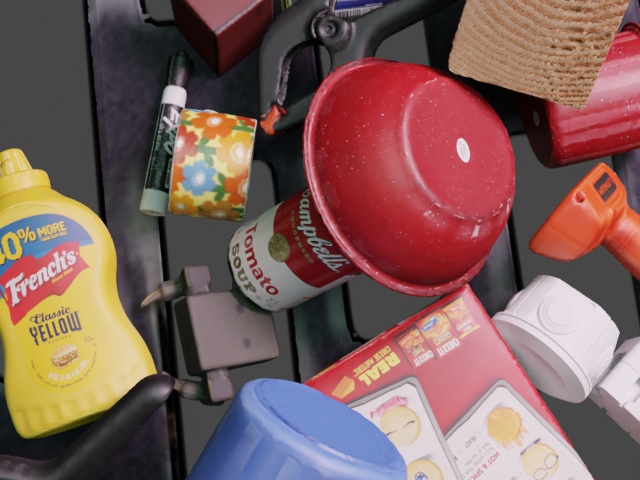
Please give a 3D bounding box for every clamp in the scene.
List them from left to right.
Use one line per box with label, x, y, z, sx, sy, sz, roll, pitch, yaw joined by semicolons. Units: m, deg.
clamp;-0.165;0.184;0.686;0.210;0.036;0.164;-17;109;6
clamp;0.005;-0.152;0.723;0.120;0.039;0.171;45;97;12

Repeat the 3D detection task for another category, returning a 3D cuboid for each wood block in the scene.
wood block;0.151;-0.181;0.698;0.090;0.091;0.206;18;38;5

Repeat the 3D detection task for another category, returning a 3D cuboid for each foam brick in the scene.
foam brick;-0.068;-0.162;0.750;0.053;0.078;0.051;-40;83;-11

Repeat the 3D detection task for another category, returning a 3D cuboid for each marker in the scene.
marker;-0.108;-0.077;0.761;0.020;0.020;0.121;9;79;-1

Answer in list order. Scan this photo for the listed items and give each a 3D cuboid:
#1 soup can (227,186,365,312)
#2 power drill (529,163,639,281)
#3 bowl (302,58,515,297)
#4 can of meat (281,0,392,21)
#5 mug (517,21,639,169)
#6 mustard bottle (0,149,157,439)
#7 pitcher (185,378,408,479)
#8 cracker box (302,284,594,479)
soup can;-0.005;0.001;0.701;0.068;0.102;0.068;24;53;-36
power drill;0.227;0.037;0.691;0.188;0.184;0.057;41;116;8
bowl;0.070;-0.048;0.663;0.161;0.055;0.162;13;67;-33
can of meat;0.011;-0.202;0.772;0.084;0.057;0.102;-7;80;-3
mug;0.185;-0.106;0.753;0.081;0.093;0.117;-14;53;-1
mustard bottle;-0.182;0.029;0.717;0.096;0.058;0.191;-20;81;-1
pitcher;-0.060;0.202;0.615;0.145;0.149;0.243;36;102;42
cracker box;0.081;0.162;0.700;0.164;0.072;0.214;-32;83;-7
